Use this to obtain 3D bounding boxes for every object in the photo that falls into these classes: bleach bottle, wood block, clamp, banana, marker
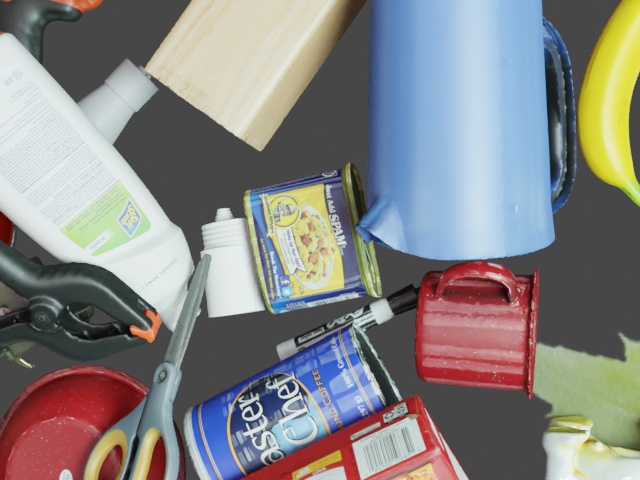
[{"bbox_3d":[-0.185,-0.027,0.796,0.102,0.068,0.250,-41,104,-8],"label":"bleach bottle"},{"bbox_3d":[-0.027,-0.179,0.796,0.090,0.090,0.206,36,92,7],"label":"wood block"},{"bbox_3d":[-0.203,0.039,0.776,0.171,0.039,0.120,2,123,1],"label":"clamp"},{"bbox_3d":[0.230,-0.126,0.785,0.069,0.037,0.198,14,91,-10],"label":"banana"},{"bbox_3d":[0.024,0.064,0.813,0.121,0.020,0.020,-25,84,7],"label":"marker"}]

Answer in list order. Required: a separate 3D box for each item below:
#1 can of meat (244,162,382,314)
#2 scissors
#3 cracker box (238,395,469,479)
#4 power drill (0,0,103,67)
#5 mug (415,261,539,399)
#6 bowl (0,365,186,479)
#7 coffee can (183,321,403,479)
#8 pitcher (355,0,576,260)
[{"bbox_3d":[-0.005,0.001,0.802,0.084,0.057,0.102,-12,85,10],"label":"can of meat"},{"bbox_3d":[-0.127,0.110,0.779,0.096,0.016,0.201,-15,57,33],"label":"scissors"},{"bbox_3d":[0.044,0.227,0.728,0.164,0.072,0.213,-28,118,7],"label":"cracker box"},{"bbox_3d":[-0.276,-0.161,0.849,0.184,0.057,0.187,16,90,9],"label":"power drill"},{"bbox_3d":[0.111,0.057,0.756,0.081,0.117,0.093,3,52,13],"label":"mug"},{"bbox_3d":[-0.188,0.179,0.822,0.162,0.055,0.162,0,88,8],"label":"bowl"},{"bbox_3d":[-0.013,0.136,0.773,0.140,0.102,0.103,-29,84,6],"label":"coffee can"},{"bbox_3d":[0.102,-0.114,0.732,0.145,0.149,0.243,1,102,14],"label":"pitcher"}]
